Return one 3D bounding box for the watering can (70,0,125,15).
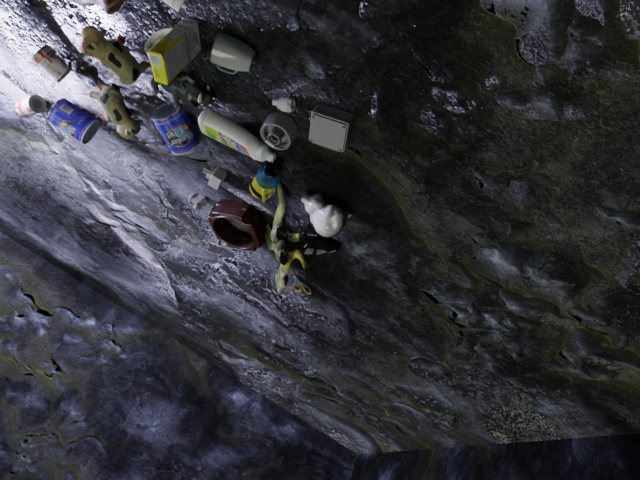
[{"bbox_3d":[-0.580,-0.712,1.279,0.224,0.106,0.341,32,144,-8],"label":"watering can"}]

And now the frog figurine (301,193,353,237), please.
[{"bbox_3d":[0.005,-0.085,1.684,0.158,0.124,0.137,29,165,-24],"label":"frog figurine"}]

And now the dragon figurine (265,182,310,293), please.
[{"bbox_3d":[-0.151,-0.009,1.845,0.243,0.123,0.408,4,103,60],"label":"dragon figurine"}]
